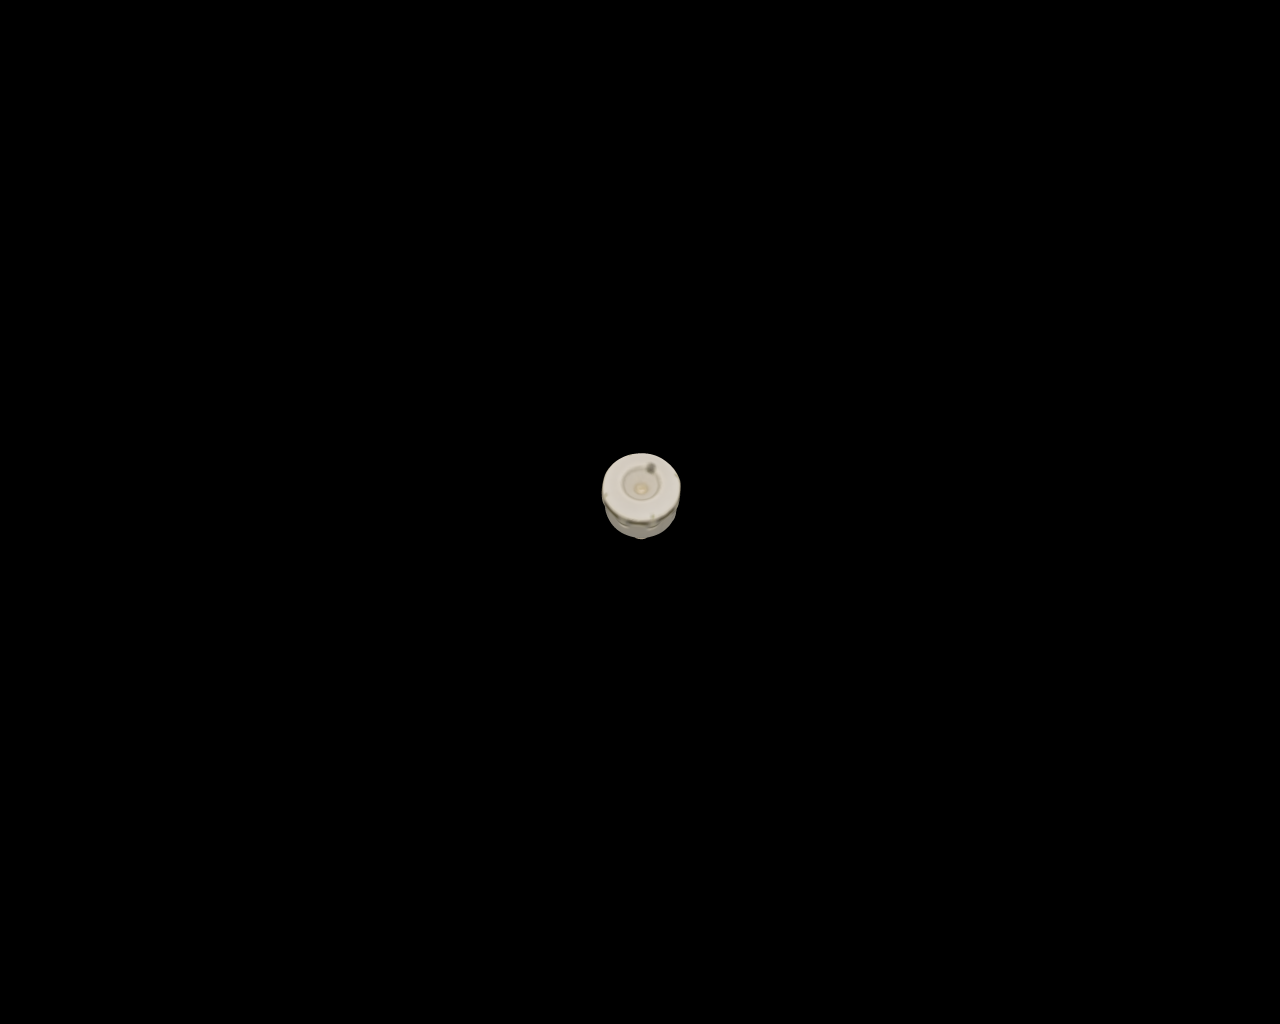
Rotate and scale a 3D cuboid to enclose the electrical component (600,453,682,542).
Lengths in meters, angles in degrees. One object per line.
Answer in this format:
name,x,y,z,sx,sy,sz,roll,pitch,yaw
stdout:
electrical component,0.001,-0.003,0.650,0.048,0.048,0.062,0,-28,0
